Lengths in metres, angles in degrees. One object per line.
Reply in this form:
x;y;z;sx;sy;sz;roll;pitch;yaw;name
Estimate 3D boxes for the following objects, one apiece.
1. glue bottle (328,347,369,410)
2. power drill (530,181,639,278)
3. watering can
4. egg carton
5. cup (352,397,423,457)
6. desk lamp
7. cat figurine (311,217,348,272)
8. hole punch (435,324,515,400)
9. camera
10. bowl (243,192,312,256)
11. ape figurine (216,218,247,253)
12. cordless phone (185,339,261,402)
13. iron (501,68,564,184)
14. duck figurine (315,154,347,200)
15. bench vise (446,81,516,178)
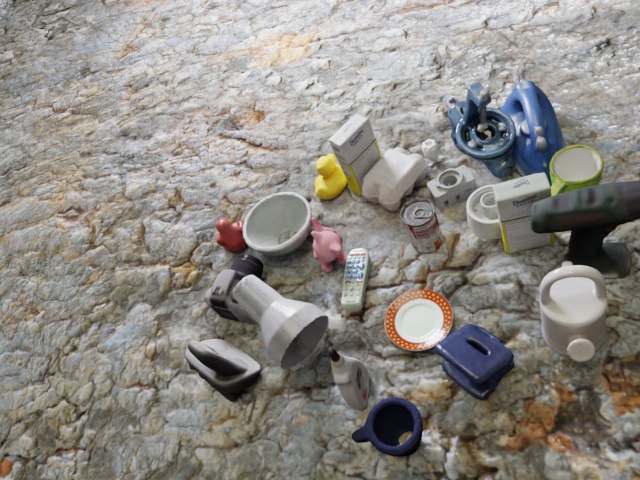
0.045;0.228;0.986;0.037;0.174;0.078;-9;52;18;glue bottle
0.476;-0.020;0.959;0.229;0.209;0.075;-3;54;22;power drill
0.403;0.107;0.905;0.101;0.195;0.172;-24;49;6;watering can
0.167;-0.139;1.280;0.107;0.070;0.150;28;70;37;egg carton
0.118;0.320;0.936;0.117;0.095;0.091;-20;49;10;cup
-0.067;0.160;1.061;0.118;0.214;0.202;-46;50;-13;desk lamp
0.011;0.004;1.209;0.067;0.118;0.127;-27;49;3;cat figurine
0.261;0.195;0.970;0.101;0.091;0.108;-44;50;-12;hole punch
-0.164;0.097;1.228;0.142;0.101;0.137;6;58;28;camera
-0.087;-0.024;1.303;0.167;0.075;0.167;-12;51;16;bowl
-0.211;-0.018;1.342;0.077;0.092;0.076;-23;49;6;ape figurine
-0.210;0.220;1.098;0.147;0.185;0.094;22;66;35;cordless phone
0.441;-0.227;1.177;0.118;0.142;0.258;-13;51;15;iron
0.017;-0.155;1.349;0.077;0.086;0.105;9;59;30;duck figurine
0.315;-0.250;1.199;0.121;0.220;0.206;-44;50;-12;bench vise
